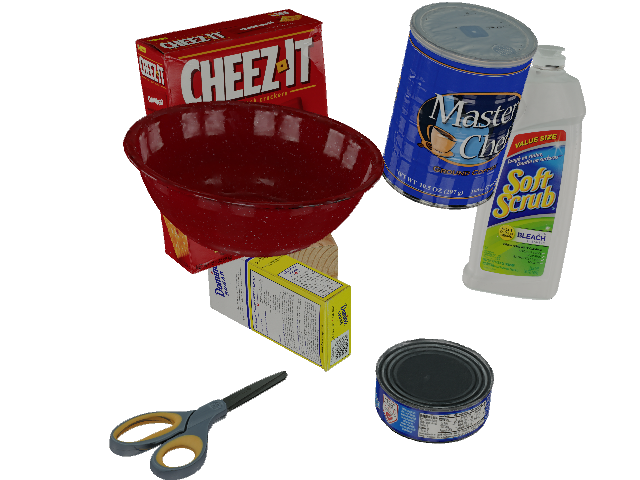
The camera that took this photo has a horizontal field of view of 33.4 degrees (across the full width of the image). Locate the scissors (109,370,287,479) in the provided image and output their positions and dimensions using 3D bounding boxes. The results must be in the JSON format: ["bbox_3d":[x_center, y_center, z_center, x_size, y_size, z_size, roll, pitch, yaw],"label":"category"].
[{"bbox_3d":[-0.094,0.170,0.985,0.201,0.016,0.096,-12,33,-31],"label":"scissors"}]

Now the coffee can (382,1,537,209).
[{"bbox_3d":[0.112,-0.112,0.887,0.102,0.140,0.103,7,36,-5],"label":"coffee can"}]

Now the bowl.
[{"bbox_3d":[-0.043,-0.034,0.671,0.162,0.055,0.162,5,27,-3],"label":"bowl"}]

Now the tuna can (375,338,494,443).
[{"bbox_3d":[0.083,0.110,0.783,0.086,0.034,0.086,1,30,-1],"label":"tuna can"}]

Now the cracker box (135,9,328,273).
[{"bbox_3d":[-0.074,-0.094,1.006,0.164,0.214,0.072,-18,29,-27],"label":"cracker box"}]

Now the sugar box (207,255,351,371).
[{"bbox_3d":[-0.046,0.060,1.136,0.176,0.093,0.048,27,41,36],"label":"sugar box"}]

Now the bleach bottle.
[{"bbox_3d":[0.206,-0.070,1.072,0.103,0.251,0.068,9,20,15],"label":"bleach bottle"}]

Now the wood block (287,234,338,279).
[{"bbox_3d":[-0.045,0.003,1.359,0.090,0.090,0.206,-6,28,-12],"label":"wood block"}]
